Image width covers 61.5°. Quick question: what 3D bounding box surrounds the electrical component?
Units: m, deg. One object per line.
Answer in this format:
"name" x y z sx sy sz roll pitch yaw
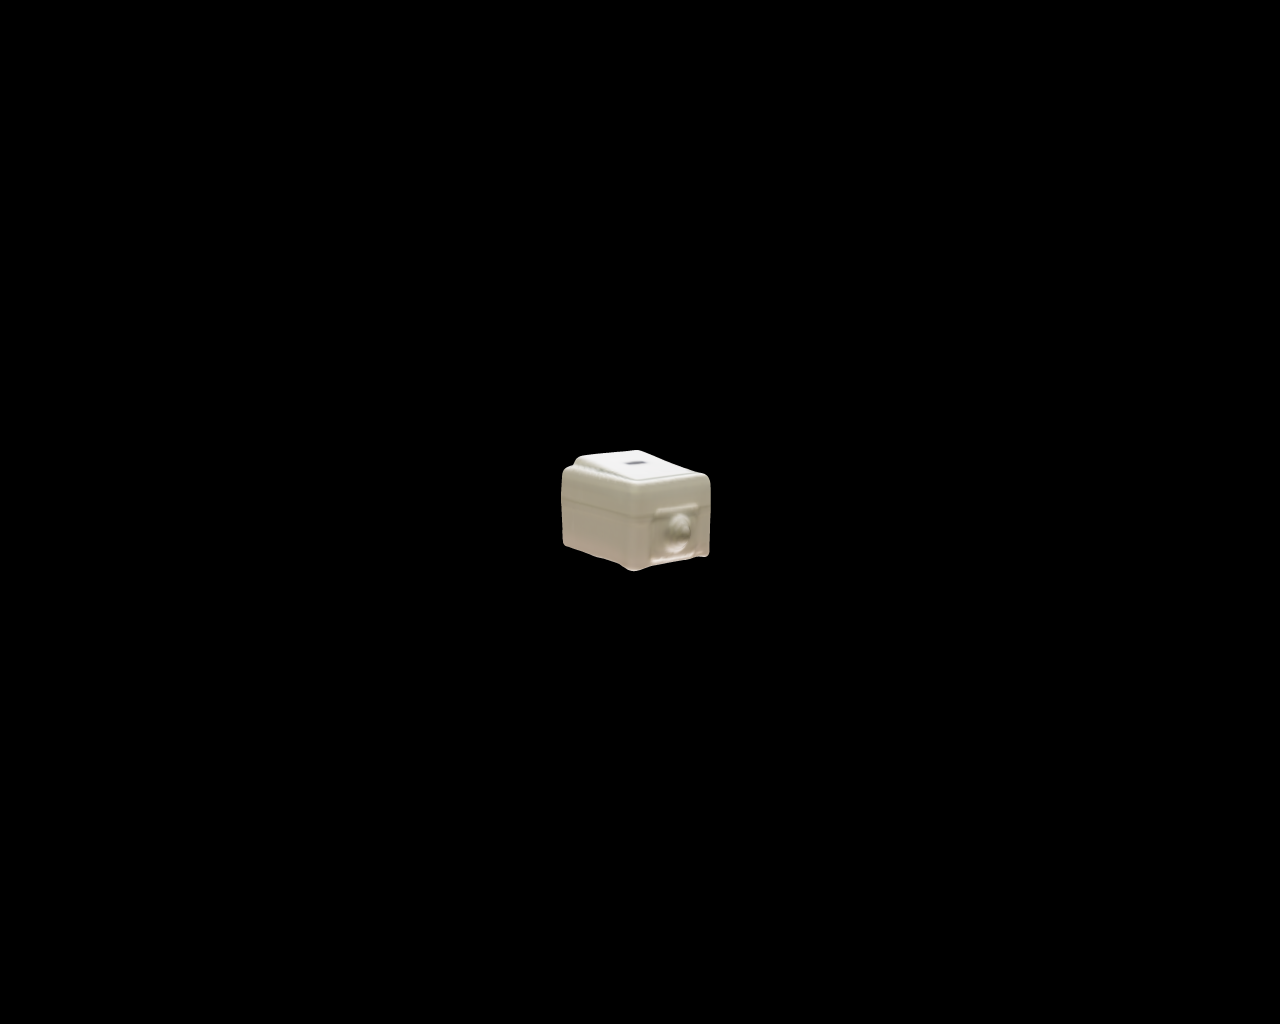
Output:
"electrical component" 0.001 -0.003 0.650 0.062 0.061 0.096 -8 14 -35
